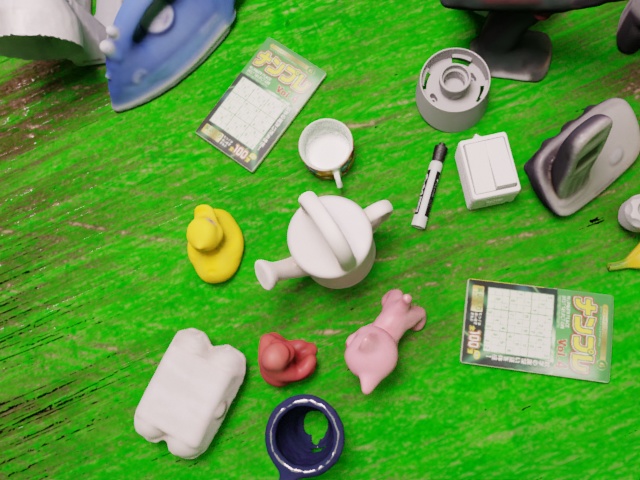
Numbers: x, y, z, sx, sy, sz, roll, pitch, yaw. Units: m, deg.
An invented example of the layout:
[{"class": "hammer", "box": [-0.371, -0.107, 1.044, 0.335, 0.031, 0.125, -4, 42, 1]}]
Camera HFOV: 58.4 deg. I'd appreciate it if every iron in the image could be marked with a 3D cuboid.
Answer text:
[{"class": "iron", "box": [-0.229, -0.302, 0.792, 0.118, 0.141, 0.258, 37, 86, 12]}]

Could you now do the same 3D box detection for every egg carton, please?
[{"class": "egg carton", "box": [-0.163, 0.194, 0.726, 0.107, 0.069, 0.150, 24, 83, 11]}]

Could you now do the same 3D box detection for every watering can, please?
[{"class": "watering can", "box": [0.007, 0.004, 0.677, 0.100, 0.194, 0.173, 37, 86, 12]}]

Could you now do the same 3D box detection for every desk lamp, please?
[{"class": "desk lamp", "box": [-0.361, -0.318, 0.774, 0.118, 0.213, 0.203, -4, 79, 7]}]

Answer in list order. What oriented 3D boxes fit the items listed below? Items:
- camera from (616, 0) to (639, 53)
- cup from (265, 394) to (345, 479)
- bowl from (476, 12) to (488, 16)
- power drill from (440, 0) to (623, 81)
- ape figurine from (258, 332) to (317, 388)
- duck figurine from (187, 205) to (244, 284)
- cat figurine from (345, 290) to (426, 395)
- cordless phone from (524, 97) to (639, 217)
[{"class": "camera", "box": [0.455, -0.251, 0.719, 0.143, 0.101, 0.137, 19, 82, 10]}, {"class": "cup", "box": [-0.017, 0.242, 0.686, 0.091, 0.095, 0.118, 19, 82, 10]}, {"class": "bowl", "box": [0.251, -0.366, 0.780, 0.167, 0.075, 0.167, -1, 79, 7]}, {"class": "power drill", "box": [0.258, -0.275, 0.693, 0.229, 0.208, 0.076, 9, 80, 9]}, {"class": "ape figurine", "box": [-0.047, 0.146, 0.709, 0.076, 0.092, 0.077, -42, 77, -2]}, {"class": "duck figurine", "box": [-0.146, 0.003, 0.752, 0.077, 0.086, 0.104, -6, 79, 6]}, {"class": "cat figurine", "box": [0.074, 0.118, 0.687, 0.067, 0.118, 0.128, 34, 85, 12]}, {"class": "cordless phone", "box": [0.322, -0.113, 0.666, 0.147, 0.185, 0.094, -42, 77, -2]}]
